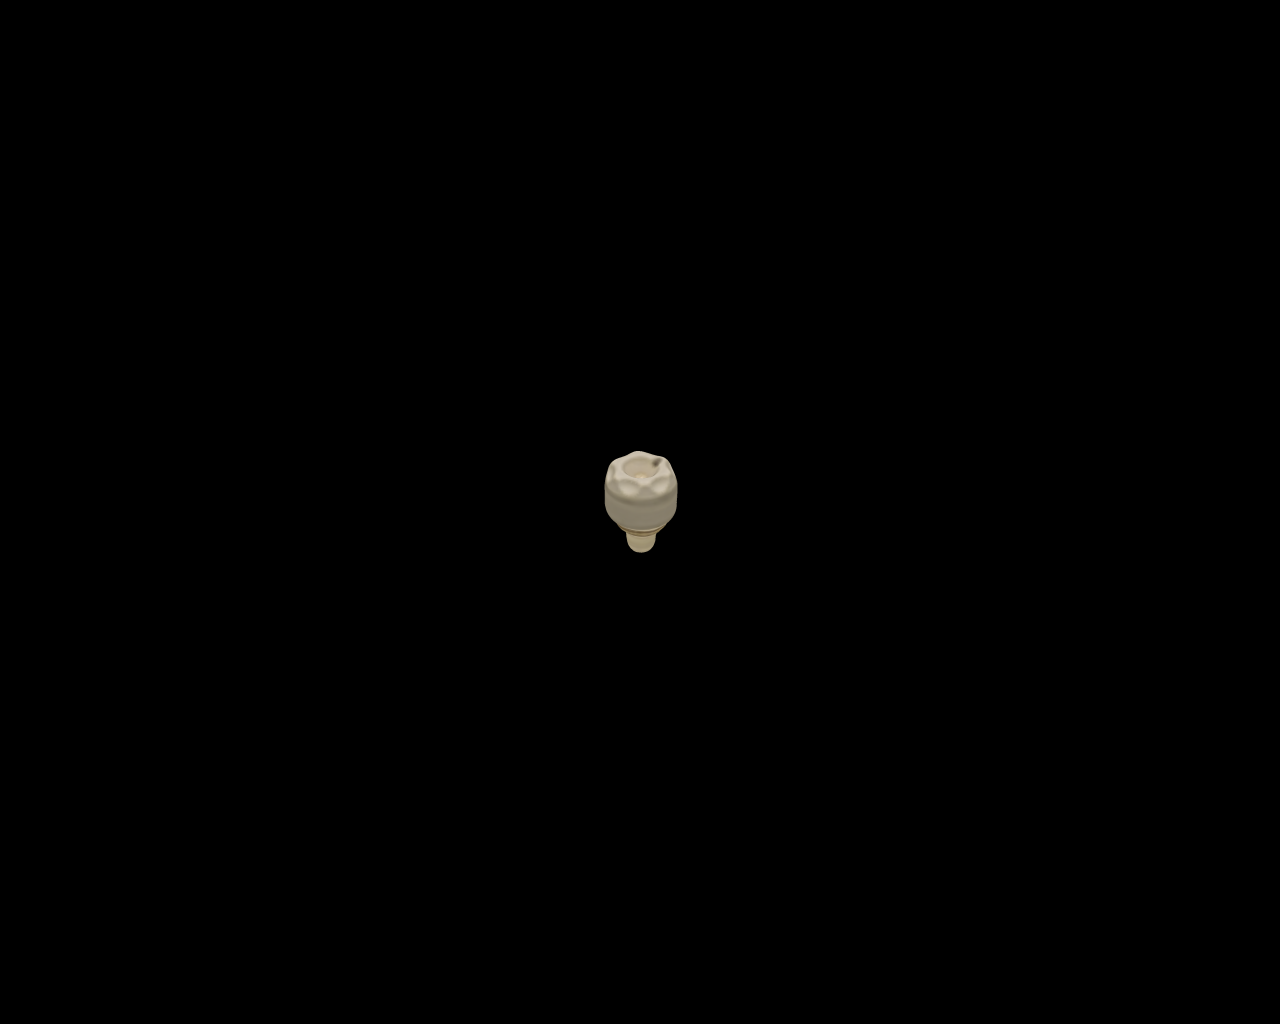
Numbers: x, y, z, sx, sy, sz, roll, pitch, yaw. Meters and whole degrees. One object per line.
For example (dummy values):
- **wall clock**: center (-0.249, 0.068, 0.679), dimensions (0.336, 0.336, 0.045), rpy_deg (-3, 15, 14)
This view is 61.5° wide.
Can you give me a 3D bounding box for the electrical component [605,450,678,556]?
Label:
- **electrical component**: center (0.001, -0.003, 0.650), dimensions (0.043, 0.062, 0.043), rpy_deg (0, 35, 0)
